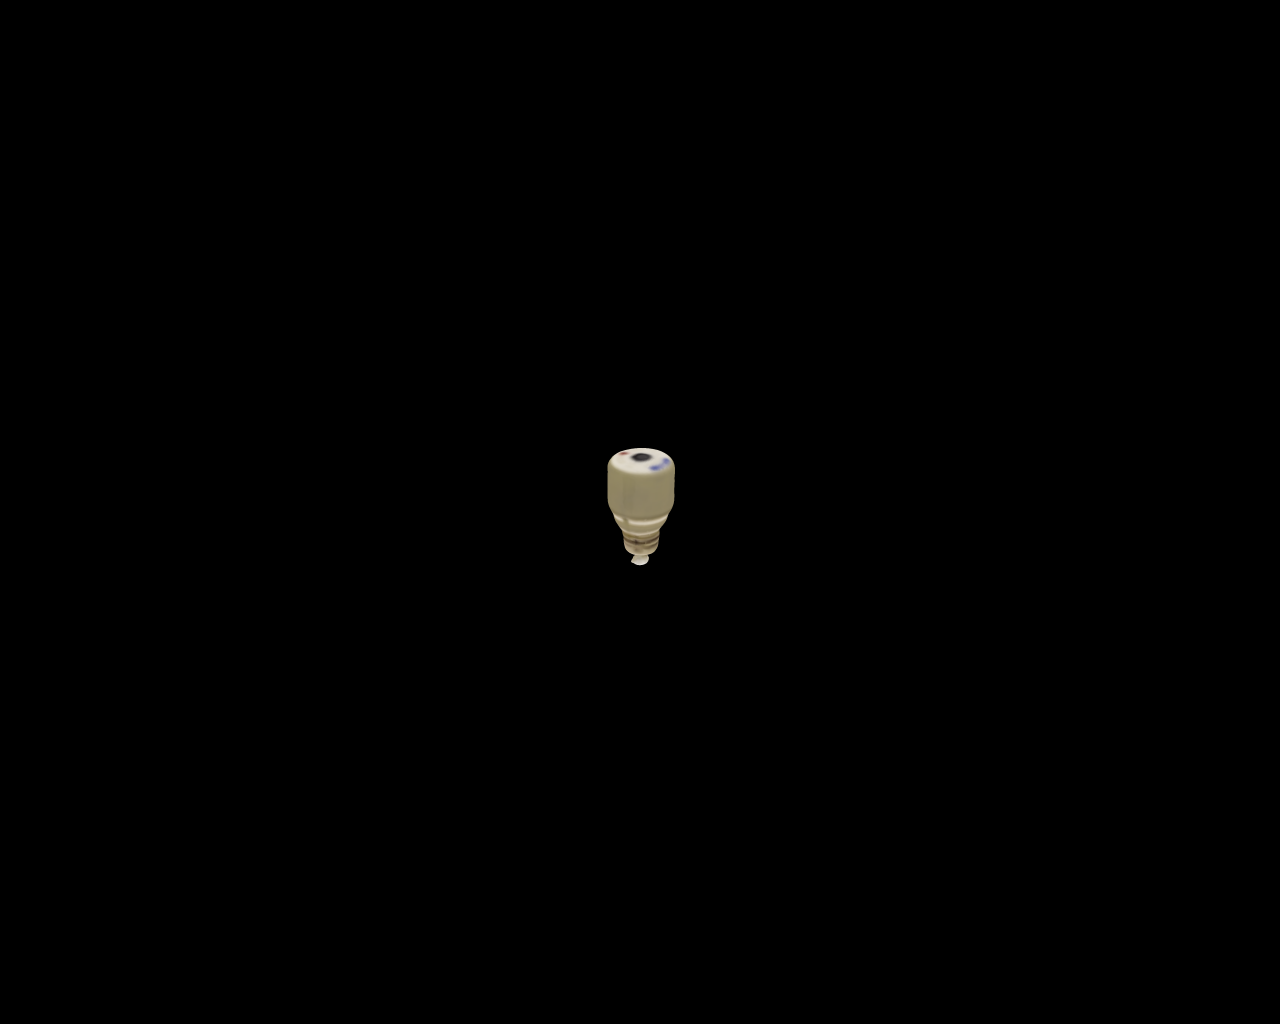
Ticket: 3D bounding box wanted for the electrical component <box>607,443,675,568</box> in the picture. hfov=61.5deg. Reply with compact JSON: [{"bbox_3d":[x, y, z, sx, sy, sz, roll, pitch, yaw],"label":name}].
[{"bbox_3d":[0.001,-0.003,0.650,0.040,0.078,0.040,0,27,0],"label":"electrical component"}]
